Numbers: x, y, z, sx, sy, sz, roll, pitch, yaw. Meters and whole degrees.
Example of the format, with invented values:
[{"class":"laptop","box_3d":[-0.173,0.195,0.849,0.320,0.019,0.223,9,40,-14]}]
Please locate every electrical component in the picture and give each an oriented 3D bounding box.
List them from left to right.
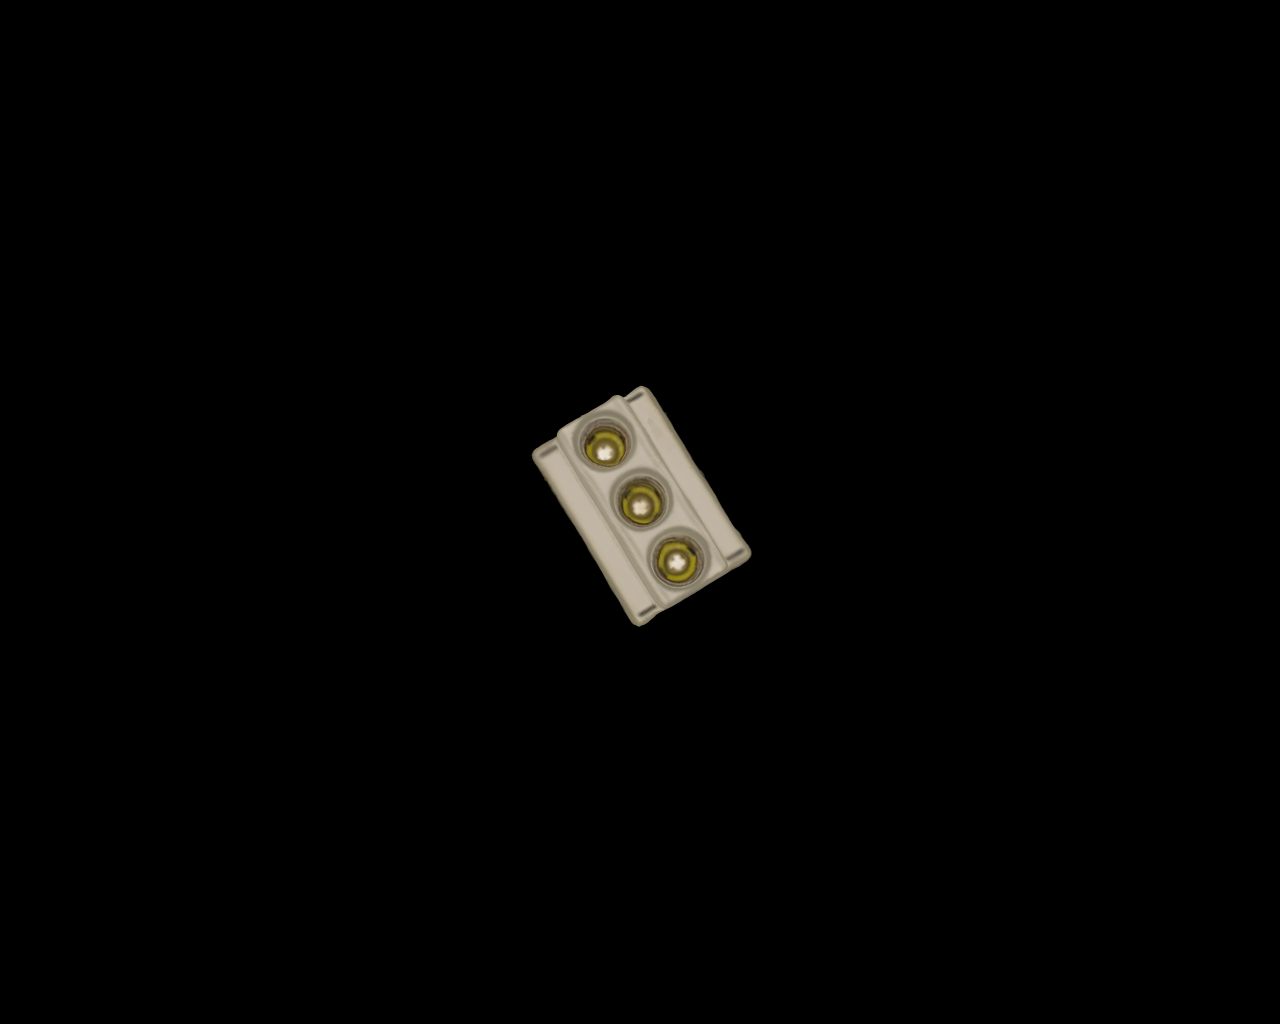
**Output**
[{"class":"electrical component","box_3d":[0.001,-0.003,0.650,0.079,0.121,0.063,-31,-7,-5]}]
